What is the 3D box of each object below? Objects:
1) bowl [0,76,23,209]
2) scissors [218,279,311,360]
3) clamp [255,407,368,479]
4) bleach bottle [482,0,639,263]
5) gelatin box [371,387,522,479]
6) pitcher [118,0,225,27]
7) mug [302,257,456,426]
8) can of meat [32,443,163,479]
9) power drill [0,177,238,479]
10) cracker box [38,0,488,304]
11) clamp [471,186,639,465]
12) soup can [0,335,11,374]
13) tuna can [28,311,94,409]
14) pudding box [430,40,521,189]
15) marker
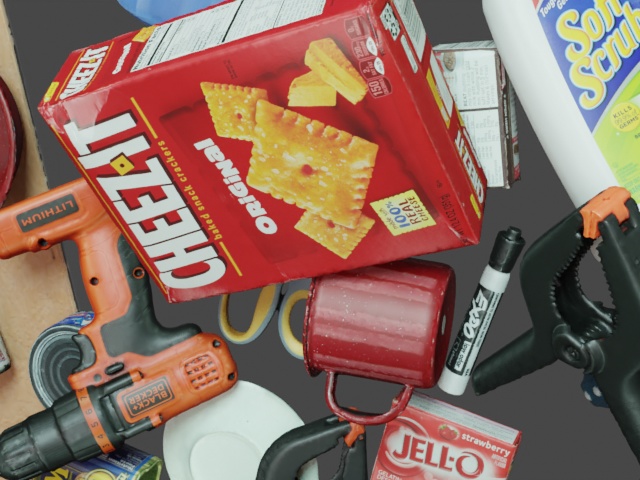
[{"bbox_3d":[-0.280,-0.083,0.802,0.162,0.055,0.162,6,106,21],"label":"bowl"},{"bbox_3d":[-0.005,0.001,0.734,0.096,0.016,0.202,35,114,9],"label":"scissors"},{"bbox_3d":[-0.014,0.199,0.767,0.120,0.039,0.171,40,104,-19],"label":"clamp"},{"bbox_3d":[0.140,-0.118,0.606,0.102,0.068,0.251,-31,89,-6],"label":"bleach bottle"},{"bbox_3d":[0.084,0.151,0.728,0.089,0.030,0.073,19,109,16],"label":"gelatin box"},{"bbox_3d":[-0.034,-0.239,0.628,0.149,0.144,0.243,35,119,32],"label":"pitcher"},{"bbox_3d":[0.038,0.061,0.685,0.081,0.093,0.117,9,75,15],"label":"mug"},{"bbox_3d":[-0.177,0.201,0.835,0.084,0.057,0.102,20,111,14],"label":"can of meat"},{"bbox_3d":[-0.174,0.060,0.759,0.184,0.057,0.187,-24,94,-10],"label":"power drill"},{"bbox_3d":[-0.030,-0.055,0.624,0.214,0.072,0.164,-12,126,24],"label":"cracker box"},{"bbox_3d":[0.147,0.056,0.614,0.165,0.036,0.210,25,139,41],"label":"clamp"},{"bbox_3d":[-0.292,0.065,0.839,0.069,0.068,0.102,-16,97,25],"label":"soup can"},{"bbox_3d":[-0.181,0.100,0.821,0.086,0.033,0.086,6,106,21],"label":"tuna can"},{"bbox_3d":[0.066,-0.076,0.672,0.114,0.039,0.090,0,105,24],"label":"pudding box"},{"bbox_3d":[0.106,0.046,0.698,0.020,0.020,0.121,24,112,15],"label":"marker"}]
